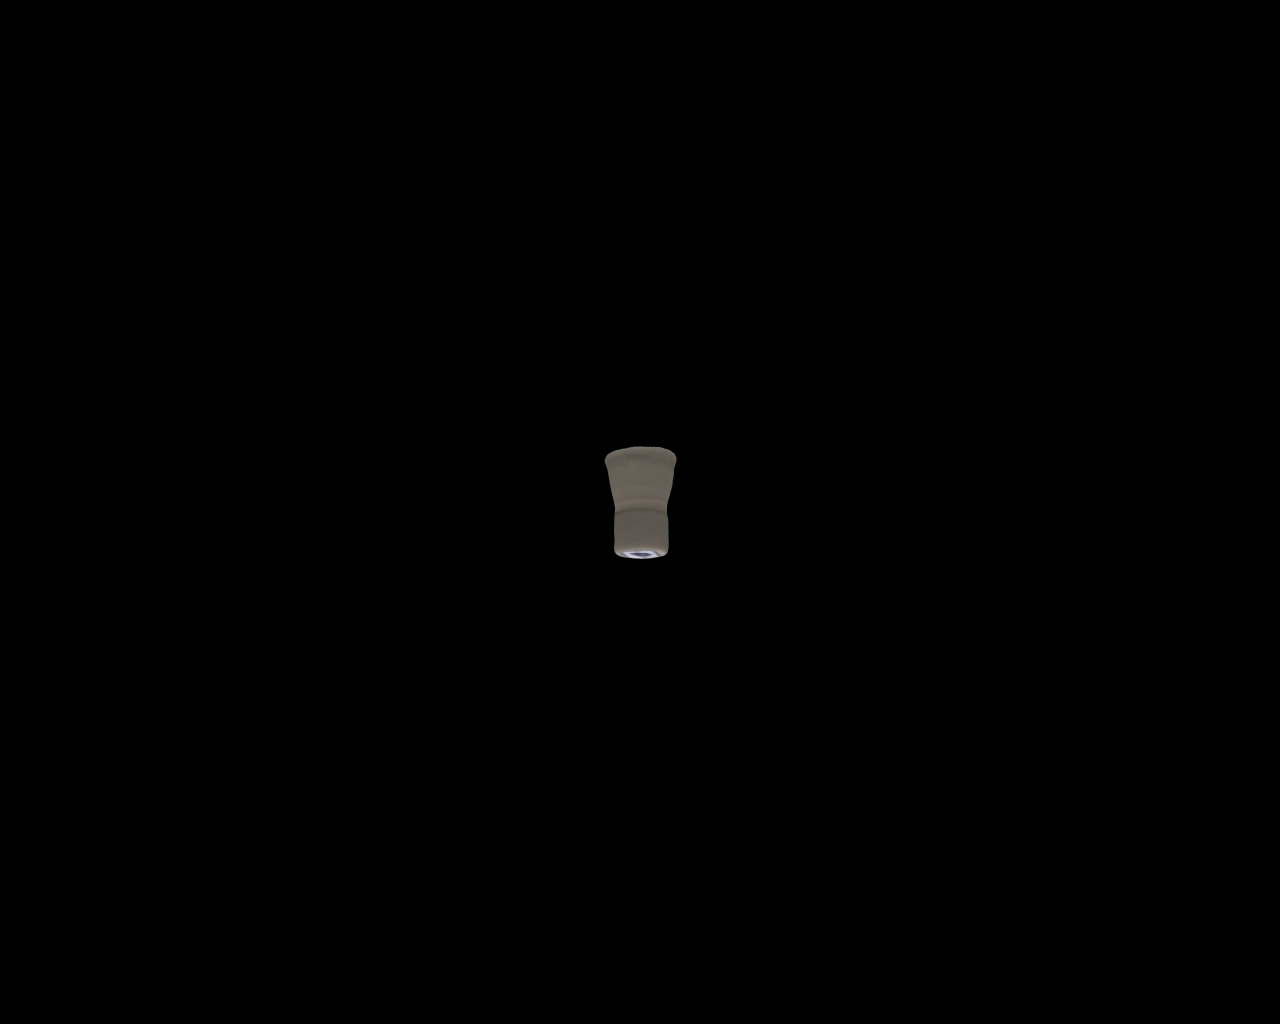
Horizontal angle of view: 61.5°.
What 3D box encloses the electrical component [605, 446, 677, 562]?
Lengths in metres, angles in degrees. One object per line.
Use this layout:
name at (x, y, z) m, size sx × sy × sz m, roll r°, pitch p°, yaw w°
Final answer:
electrical component at (0.001, -0.003, 0.650) m, size 0.044 × 0.065 × 0.044 m, roll 0°, pitch -14°, yaw 0°
